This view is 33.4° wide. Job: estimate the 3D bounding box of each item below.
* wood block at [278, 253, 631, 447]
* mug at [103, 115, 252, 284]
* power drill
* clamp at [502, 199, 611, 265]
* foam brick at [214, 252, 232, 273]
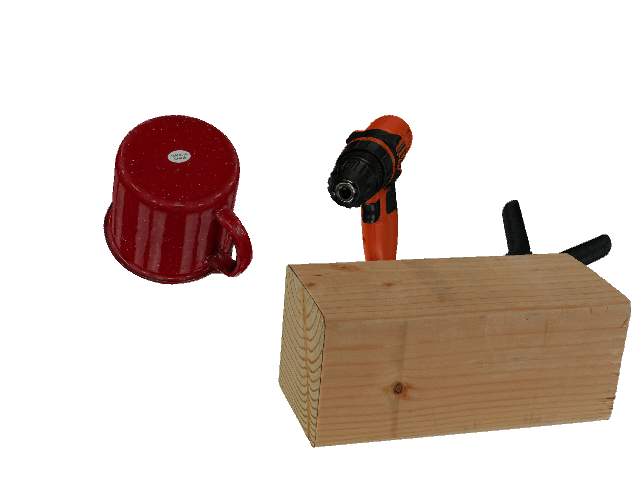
[{"bbox_3d":[0.085,0.068,0.702,0.205,0.091,0.090,-2,21,-17],"label":"wood block"},{"bbox_3d":[-0.091,-0.022,0.720,0.093,0.117,0.082,-36,-20,-30],"label":"mug"},{"bbox_3d":[0.049,-0.012,1.016,0.057,0.188,0.184,8,24,17],"label":"power drill"},{"bbox_3d":[0.214,0.024,1.113,0.120,0.039,0.171,26,49,28],"label":"clamp"},{"bbox_3d":[-0.135,0.002,1.144,0.078,0.051,0.053,0,25,-9],"label":"foam brick"}]
